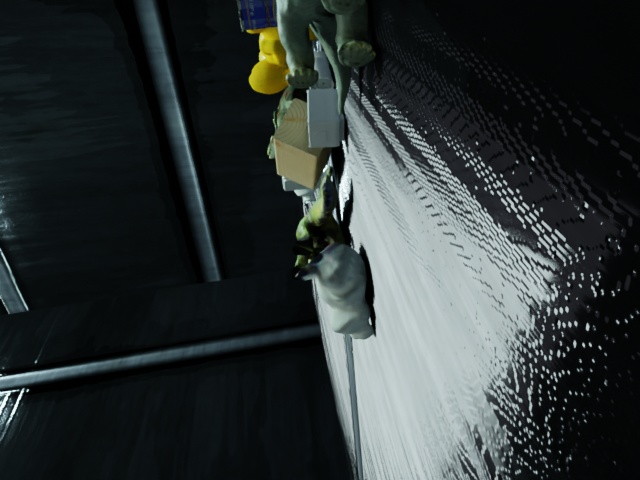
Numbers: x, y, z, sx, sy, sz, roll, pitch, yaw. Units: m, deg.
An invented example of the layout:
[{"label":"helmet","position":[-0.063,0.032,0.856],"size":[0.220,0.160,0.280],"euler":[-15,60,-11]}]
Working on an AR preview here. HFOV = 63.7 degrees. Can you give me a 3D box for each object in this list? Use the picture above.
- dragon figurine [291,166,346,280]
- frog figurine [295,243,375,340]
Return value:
[{"label":"dragon figurine","position":[0.003,-0.055,1.084],"size":[0.400,0.122,0.249],"euler":[99,172,-48]},{"label":"frog figurine","position":[0.047,0.088,0.866],"size":[0.160,0.124,0.135],"euler":[45,161,6]}]
